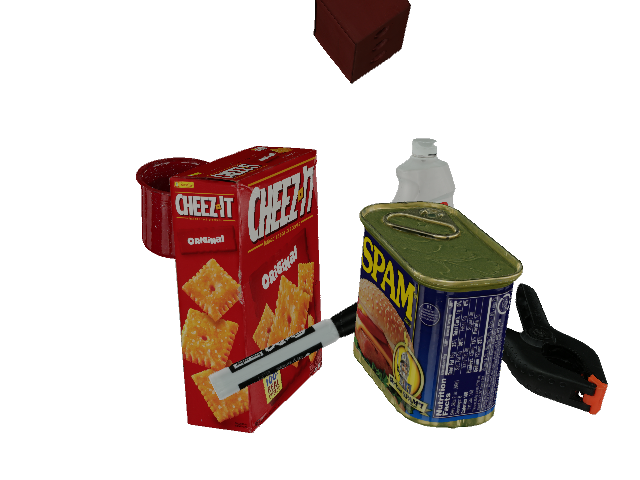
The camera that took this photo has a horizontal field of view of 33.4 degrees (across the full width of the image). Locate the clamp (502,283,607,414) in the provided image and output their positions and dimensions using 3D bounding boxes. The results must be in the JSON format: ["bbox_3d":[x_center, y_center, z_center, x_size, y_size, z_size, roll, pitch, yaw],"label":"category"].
[{"bbox_3d":[0.192,0.090,0.943,0.120,0.039,0.172,-24,43,-34],"label":"clamp"}]

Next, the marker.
[{"bbox_3d":[-0.019,0.075,0.734,0.121,0.020,0.020,-26,4,-9],"label":"marker"}]

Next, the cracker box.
[{"bbox_3d":[-0.057,0.036,0.929,0.072,0.214,0.164,4,15,21],"label":"cracker box"}]

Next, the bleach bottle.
[{"bbox_3d":[0.117,-0.002,1.345,0.102,0.251,0.068,-3,16,-17],"label":"bleach bottle"}]

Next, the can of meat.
[{"bbox_3d":[0.056,0.037,0.551,0.057,0.084,0.102,-4,24,-19],"label":"can of meat"}]

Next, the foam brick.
[{"bbox_3d":[0.030,-0.165,0.804,0.053,0.051,0.078,-35,-11,-8],"label":"foam brick"}]

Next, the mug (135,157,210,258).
[{"bbox_3d":[-0.152,-0.039,1.144,0.093,0.081,0.117,-4,29,-15],"label":"mug"}]
